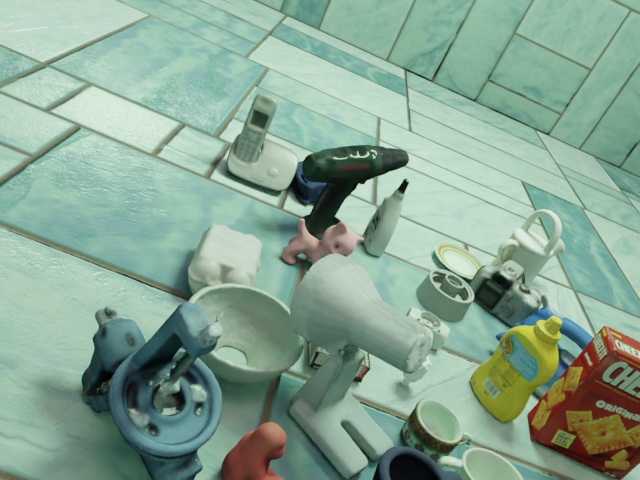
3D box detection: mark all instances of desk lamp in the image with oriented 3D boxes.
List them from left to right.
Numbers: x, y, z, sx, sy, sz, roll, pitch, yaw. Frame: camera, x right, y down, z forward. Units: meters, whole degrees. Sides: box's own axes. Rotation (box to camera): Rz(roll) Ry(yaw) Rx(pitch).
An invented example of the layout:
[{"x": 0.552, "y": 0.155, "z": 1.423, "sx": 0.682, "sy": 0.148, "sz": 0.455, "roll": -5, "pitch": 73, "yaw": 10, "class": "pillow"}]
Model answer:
[{"x": 0.042, "y": 0.153, "z": 0.742, "sx": 0.118, "sy": 0.213, "sz": 0.202, "roll": -13, "pitch": 48, "yaw": -48, "class": "desk lamp"}]

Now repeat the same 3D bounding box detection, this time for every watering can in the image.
[{"x": 0.485, "y": 0.016, "z": 1.314, "sx": 0.173, "sy": 0.194, "sz": 0.100, "roll": -11, "pitch": 46, "yaw": -46, "class": "watering can"}]

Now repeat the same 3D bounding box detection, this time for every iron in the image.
[{"x": 0.453, "y": 0.222, "z": 1.023, "sx": 0.257, "sy": 0.141, "sz": 0.119, "roll": 43, "pitch": 34, "yaw": 26, "class": "iron"}]

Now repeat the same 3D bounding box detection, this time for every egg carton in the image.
[{"x": -0.149, "y": 0.038, "z": 0.917, "sx": 0.107, "sy": 0.069, "sz": 0.150, "roll": 20, "pitch": 31, "yaw": -11, "class": "egg carton"}]

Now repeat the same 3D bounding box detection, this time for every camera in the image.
[{"x": 0.409, "y": 0.099, "z": 1.221, "sx": 0.143, "sy": 0.101, "sz": 0.137, "roll": 38, "pitch": 32, "yaw": 20, "class": "camera"}]

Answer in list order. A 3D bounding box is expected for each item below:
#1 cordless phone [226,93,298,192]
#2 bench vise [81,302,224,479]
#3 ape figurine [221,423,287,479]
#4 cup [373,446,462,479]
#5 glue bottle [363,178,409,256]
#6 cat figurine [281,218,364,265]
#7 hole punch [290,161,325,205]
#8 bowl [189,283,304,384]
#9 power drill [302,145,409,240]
[{"x": -0.106, "y": -0.205, "z": 1.213, "sx": 0.148, "sy": 0.185, "sz": 0.094, "roll": 20, "pitch": 30, "yaw": -10, "class": "cordless phone"}, {"x": -0.181, "y": 0.132, "z": 0.597, "sx": 0.207, "sy": 0.219, "sz": 0.122, "roll": 34, "pitch": 31, "yaw": 13, "class": "bench vise"}, {"x": -0.066, "y": 0.242, "z": 0.642, "sx": 0.076, "sy": 0.092, "sz": 0.077, "roll": 15, "pitch": 32, "yaw": -18, "class": "ape figurine"}, {"x": 0.103, "y": 0.305, "z": 0.671, "sx": 0.118, "sy": 0.095, "sz": 0.091, "roll": 7, "pitch": 35, "yaw": -30, "class": "cup"}, {"x": 0.140, "y": -0.053, "z": 1.178, "sx": 0.037, "sy": 0.173, "sz": 0.078, "roll": 14, "pitch": 32, "yaw": -20, "class": "glue bottle"}, {"x": 0.010, "y": 0.004, "z": 1.044, "sx": 0.128, "sy": 0.117, "sz": 0.067, "roll": 24, "pitch": 30, "yaw": -3, "class": "cat figurine"}, {"x": -0.007, "y": -0.138, "z": 1.278, "sx": 0.101, "sy": 0.091, "sz": 0.108, "roll": 5, "pitch": 36, "yaw": -32, "class": "hole punch"}, {"x": -0.110, "y": 0.140, "z": 0.785, "sx": 0.168, "sy": 0.074, "sz": 0.167, "roll": 19, "pitch": 31, "yaw": -12, "class": "bowl"}, {"x": 0.053, "y": -0.102, "z": 1.151, "sx": 0.230, "sy": 0.208, "sz": 0.075, "roll": 0, "pitch": 39, "yaw": -37, "class": "power drill"}]
